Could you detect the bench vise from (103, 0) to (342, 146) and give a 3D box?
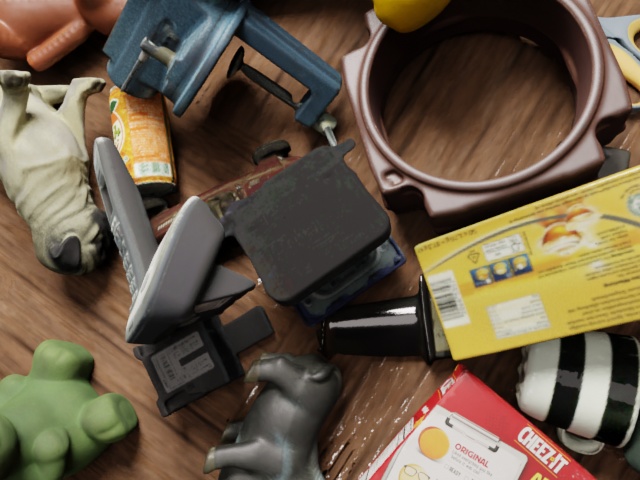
[{"bbox_3d":[-0.069,-0.180,0.463,0.240,0.129,0.223,32,119,-21],"label":"bench vise"}]

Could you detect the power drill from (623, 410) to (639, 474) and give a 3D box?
[{"bbox_3d":[0.339,0.169,0.333,0.232,0.207,0.086,28,74,10],"label":"power drill"}]

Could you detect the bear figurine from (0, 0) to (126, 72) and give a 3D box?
[{"bbox_3d":[-0.255,-0.237,0.532,0.196,0.132,0.120,-2,91,16],"label":"bear figurine"}]

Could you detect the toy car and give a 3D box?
[{"bbox_3d":[-0.097,-0.024,0.515,0.202,0.053,0.089,-22,83,6],"label":"toy car"}]

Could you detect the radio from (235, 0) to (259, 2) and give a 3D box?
[{"bbox_3d":[-0.042,-0.315,0.526,0.230,0.073,0.131,-4,84,9],"label":"radio"}]

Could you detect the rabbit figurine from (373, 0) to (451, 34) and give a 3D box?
[{"bbox_3d":[0.065,-0.249,0.397,0.162,0.122,0.173,-13,97,33],"label":"rabbit figurine"}]

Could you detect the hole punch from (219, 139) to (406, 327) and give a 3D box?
[{"bbox_3d":[-0.001,-0.001,0.451,0.142,0.092,0.116,-36,58,4],"label":"hole punch"}]

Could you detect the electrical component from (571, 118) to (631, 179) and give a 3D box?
[{"bbox_3d":[0.238,-0.061,0.471,0.063,0.021,0.094,11,85,11],"label":"electrical component"}]

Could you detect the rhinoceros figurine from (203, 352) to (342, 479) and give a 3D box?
[{"bbox_3d":[-0.038,0.190,0.472,0.112,0.073,0.190,18,85,1],"label":"rhinoceros figurine"}]

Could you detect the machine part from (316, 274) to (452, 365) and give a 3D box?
[{"bbox_3d":[0.065,0.076,0.480,0.139,0.039,0.084,-10,90,7],"label":"machine part"}]

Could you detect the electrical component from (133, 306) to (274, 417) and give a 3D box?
[{"bbox_3d":[-0.104,0.104,0.503,0.119,0.047,0.075,-27,80,8],"label":"electrical component"}]

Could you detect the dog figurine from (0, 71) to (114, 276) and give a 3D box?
[{"bbox_3d":[-0.288,-0.063,0.540,0.173,0.121,0.190,11,106,45],"label":"dog figurine"}]

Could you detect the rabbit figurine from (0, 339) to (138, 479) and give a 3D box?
[{"bbox_3d":[-0.277,0.169,0.463,0.159,0.170,0.121,-38,78,3],"label":"rabbit figurine"}]

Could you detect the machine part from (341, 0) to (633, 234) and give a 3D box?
[{"bbox_3d":[0.130,-0.120,0.453,0.201,0.087,0.201,-18,77,13],"label":"machine part"}]

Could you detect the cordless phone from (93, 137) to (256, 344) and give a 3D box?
[{"bbox_3d":[-0.138,-0.015,0.431,0.089,0.146,0.184,-20,81,-29],"label":"cordless phone"}]

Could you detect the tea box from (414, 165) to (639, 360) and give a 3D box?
[{"bbox_3d":[0.169,0.019,0.395,0.170,0.068,0.098,-20,85,29],"label":"tea box"}]
